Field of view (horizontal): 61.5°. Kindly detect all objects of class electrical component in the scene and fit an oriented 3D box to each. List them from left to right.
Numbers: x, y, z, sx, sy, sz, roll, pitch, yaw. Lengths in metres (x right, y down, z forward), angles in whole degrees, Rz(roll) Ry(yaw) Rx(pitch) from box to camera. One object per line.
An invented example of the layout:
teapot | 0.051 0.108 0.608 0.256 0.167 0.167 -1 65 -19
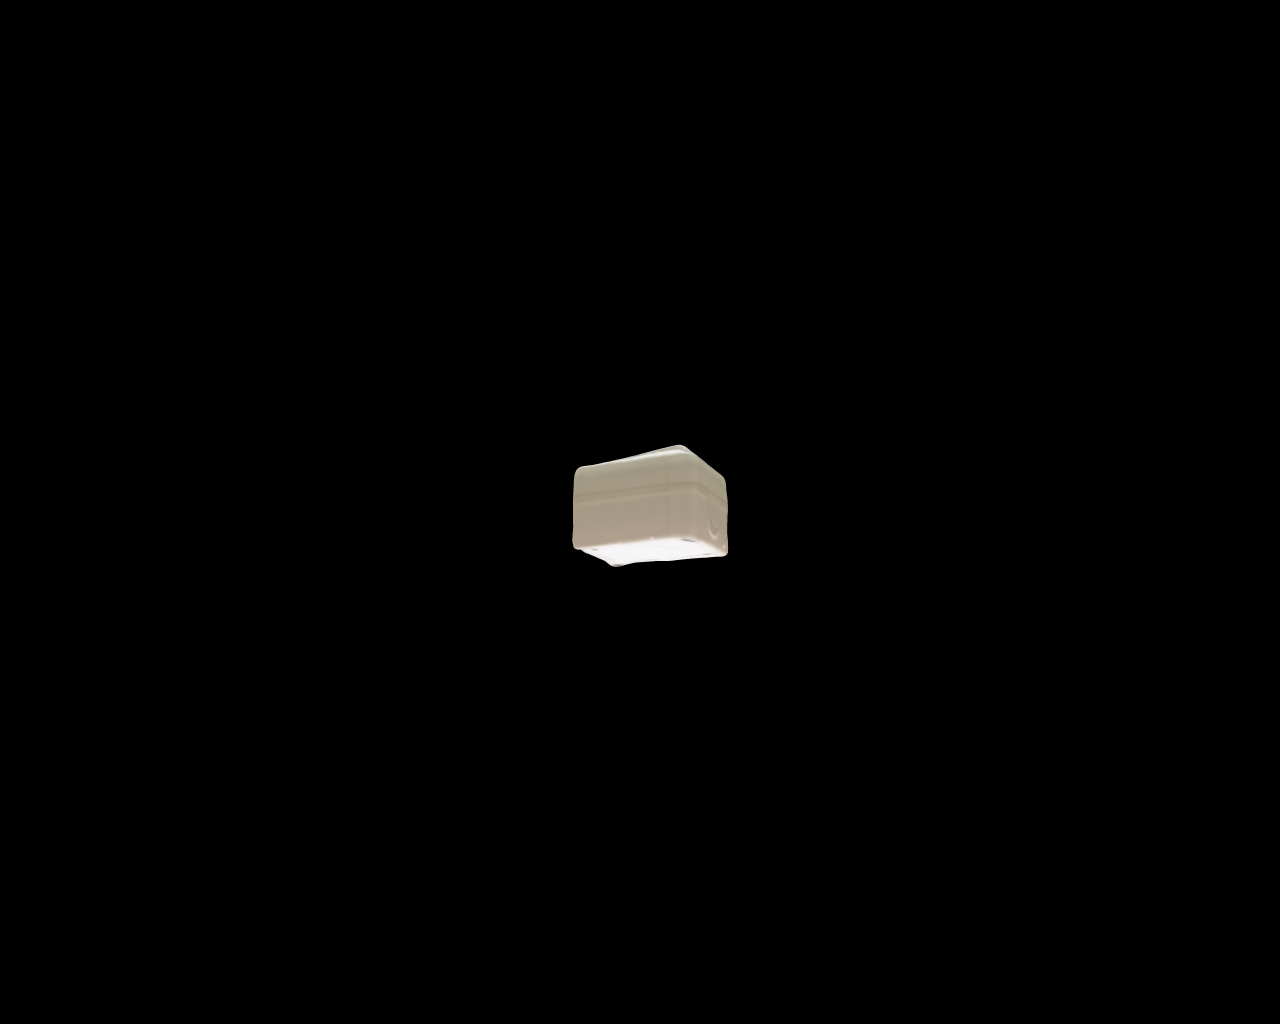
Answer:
electrical component | 0.001 -0.003 0.650 0.096 0.061 0.061 -6 -15 22
